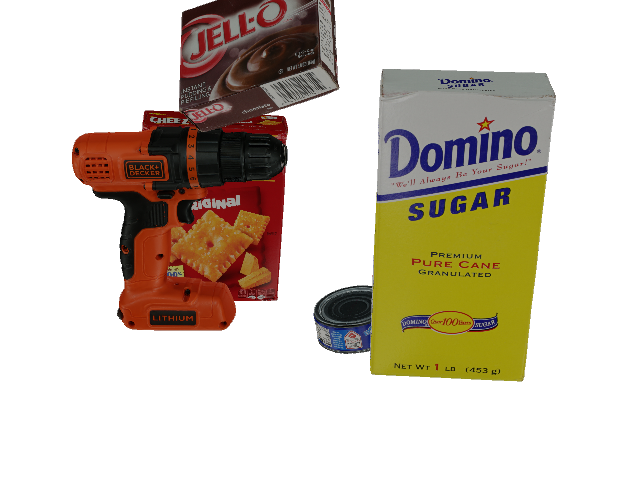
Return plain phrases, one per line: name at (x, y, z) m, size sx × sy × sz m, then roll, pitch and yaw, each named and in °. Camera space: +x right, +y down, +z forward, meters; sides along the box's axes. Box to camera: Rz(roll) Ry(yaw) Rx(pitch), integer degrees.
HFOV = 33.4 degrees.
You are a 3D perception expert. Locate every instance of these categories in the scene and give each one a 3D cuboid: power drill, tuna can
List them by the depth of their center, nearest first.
power drill at (-0.118, -0.012, 0.944) m, size 0.184 × 0.188 × 0.057 m, roll 1°, pitch 26°, yaw 5°
tuna can at (0.036, 0.081, 1.107) m, size 0.086 × 0.034 × 0.086 m, roll -9°, pitch 25°, yaw 4°

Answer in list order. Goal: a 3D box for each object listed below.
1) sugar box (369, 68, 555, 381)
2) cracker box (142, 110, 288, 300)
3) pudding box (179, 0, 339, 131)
sugar box at (0.076, -0.006, 0.603) m, size 0.093 × 0.176 × 0.048 m, roll 1°, pitch 28°, yaw 3°
cracker box at (-0.125, -0.036, 1.233) m, size 0.164 × 0.214 × 0.072 m, roll 1°, pitch 22°, yaw -8°
pudding box at (-0.045, -0.135, 0.757) m, size 0.114 × 0.090 × 0.039 m, roll -13°, pitch -29°, yaw 19°
